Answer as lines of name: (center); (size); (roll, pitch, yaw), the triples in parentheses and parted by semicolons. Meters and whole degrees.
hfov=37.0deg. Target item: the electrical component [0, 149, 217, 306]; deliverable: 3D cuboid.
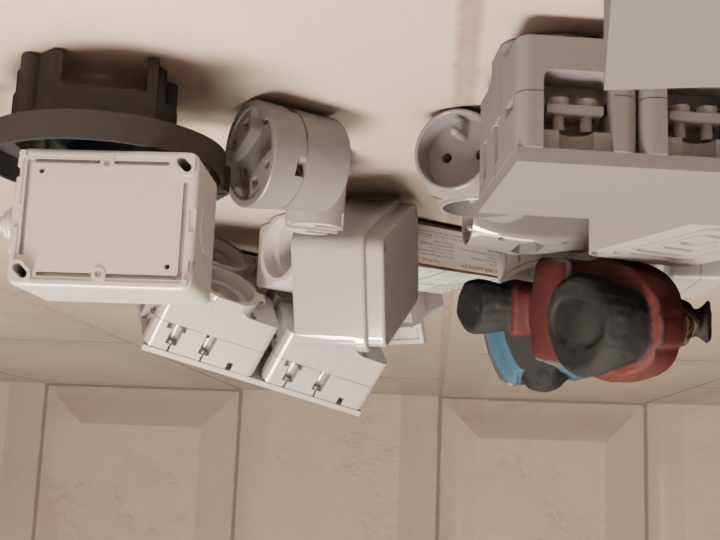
electrical component: (-0.117, -0.018, 0.494); (0.096, 0.061, 0.061); (2, 170, 3)

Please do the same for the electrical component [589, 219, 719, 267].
electrical component: (0.184, -0.041, 0.587); (0.078, 0.057, 0.113); (7, 169, -23)

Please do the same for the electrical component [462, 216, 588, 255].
electrical component: (0.104, -0.031, 0.694); (0.077, 0.043, 0.079); (3, 170, -5)

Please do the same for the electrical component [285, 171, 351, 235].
electrical component: (-0.026, -0.047, 0.631); (0.040, 0.046, 0.040); (2, 170, 0)

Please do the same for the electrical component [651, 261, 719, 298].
electrical component: (0.217, -0.010, 0.776); (0.076, 0.047, 0.083); (2, 170, 4)

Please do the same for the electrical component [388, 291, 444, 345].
electrical component: (0.039, 0.021, 0.928); (0.042, 0.081, 0.064); (-5, -170, 35)

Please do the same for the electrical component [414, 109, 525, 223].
electrical component: (0.081, -0.055, 0.569); (0.079, 0.044, 0.077); (-3, 168, 28)

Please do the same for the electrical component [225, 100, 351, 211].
electrical component: (-0.037, -0.057, 0.558); (0.047, 0.055, 0.055); (5, 170, -34)

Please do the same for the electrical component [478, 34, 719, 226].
electrical component: (0.134, -0.061, 0.475); (0.150, 0.061, 0.089); (3, 169, -4)

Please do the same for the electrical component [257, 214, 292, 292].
electrical component: (-0.037, -0.012, 0.806); (0.056, 0.050, 0.089); (10, 167, -36)

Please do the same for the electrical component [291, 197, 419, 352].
electrical component: (0.000, 0.000, 0.700); (0.057, 0.078, 0.113); (2, -164, 14)

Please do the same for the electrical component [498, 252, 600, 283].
electrical component: (0.140, 0.005, 0.795); (0.080, 0.051, 0.080); (2, 141, 2)

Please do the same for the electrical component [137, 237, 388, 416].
electrical component: (-0.078, 0.038, 0.858); (0.186, 0.060, 0.105); (20, -158, -24)
